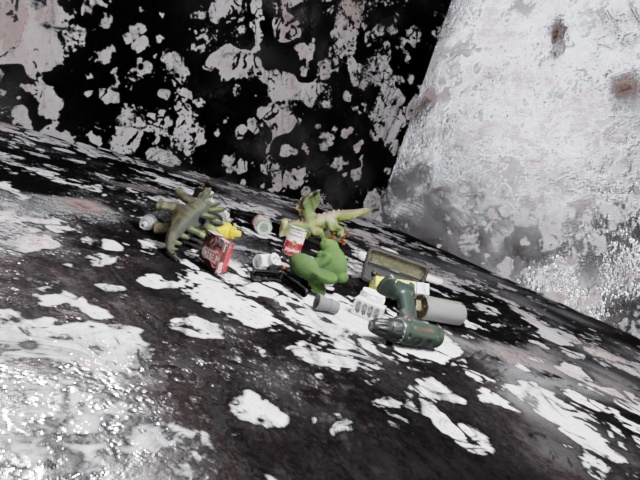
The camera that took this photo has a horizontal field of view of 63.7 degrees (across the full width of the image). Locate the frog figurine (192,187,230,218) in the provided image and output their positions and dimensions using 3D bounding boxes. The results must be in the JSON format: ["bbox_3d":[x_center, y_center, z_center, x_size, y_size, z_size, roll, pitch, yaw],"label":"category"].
[{"bbox_3d":[-0.441,-0.120,2.044,0.137,0.125,0.156,-3,-46,28],"label":"frog figurine"}]

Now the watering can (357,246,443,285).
[{"bbox_3d":[0.315,0.107,2.093,0.348,0.103,0.225,18,8,0],"label":"watering can"}]

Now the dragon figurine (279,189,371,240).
[{"bbox_3d":[0.007,-0.112,2.224,0.238,0.411,0.124,62,-5,-38],"label":"dragon figurine"}]
